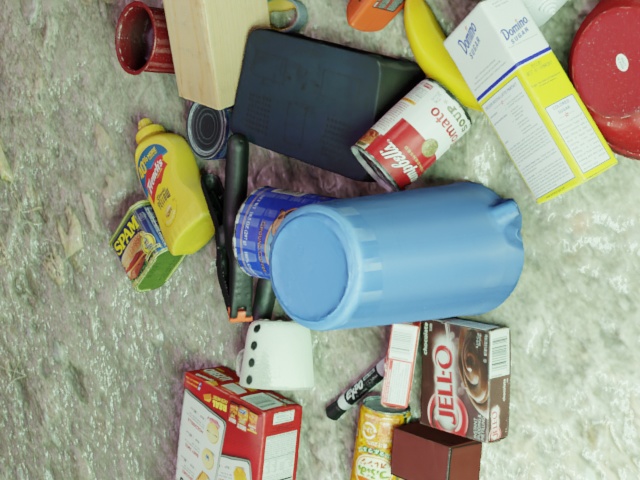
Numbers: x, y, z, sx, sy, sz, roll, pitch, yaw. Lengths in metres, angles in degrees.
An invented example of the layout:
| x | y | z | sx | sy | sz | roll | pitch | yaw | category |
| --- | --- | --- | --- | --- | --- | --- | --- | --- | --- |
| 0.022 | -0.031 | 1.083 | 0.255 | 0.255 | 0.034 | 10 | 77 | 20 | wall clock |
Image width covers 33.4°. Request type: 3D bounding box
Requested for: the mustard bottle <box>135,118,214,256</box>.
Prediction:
| x | y | z | sx | sy | sz | roll | pitch | yaw | category |
| --- | --- | --- | --- | --- | --- | --- | --- | --- | --- |
| -0.195 | -0.081 | 1.392 | 0.096 | 0.058 | 0.192 | -51 | 56 | 41 | mustard bottle |

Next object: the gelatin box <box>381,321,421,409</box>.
| x | y | z | sx | sy | sz | roll | pitch | yaw | category |
| --- | --- | --- | --- | --- | --- | --- | --- | --- | --- |
| 0.083 | 0.120 | 1.091 | 0.030 | 0.073 | 0.089 | 9 | 101 | 7 | gelatin box |

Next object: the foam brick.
| x | y | z | sx | sy | sz | roll | pitch | yaw | category |
| --- | --- | --- | --- | --- | --- | --- | --- | --- | --- |
| 0.116 | 0.219 | 1.077 | 0.078 | 0.052 | 0.051 | 12 | 101 | 47 | foam brick |

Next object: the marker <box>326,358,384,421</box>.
| x | y | z | sx | sy | sz | roll | pitch | yaw | category |
| --- | --- | --- | --- | --- | --- | --- | --- | --- | --- |
| 0.044 | 0.166 | 1.177 | 0.121 | 0.020 | 0.020 | -46 | 60 | 38 | marker |

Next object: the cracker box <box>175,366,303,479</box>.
| x | y | z | sx | sy | sz | roll | pitch | yaw | category |
| --- | --- | --- | --- | --- | --- | --- | --- | --- | --- |
| -0.103 | 0.280 | 1.304 | 0.164 | 0.071 | 0.214 | 17 | 106 | 46 | cracker box |

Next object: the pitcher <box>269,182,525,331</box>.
| x | y | z | sx | sy | sz | roll | pitch | yaw | category |
| --- | --- | --- | --- | --- | --- | --- | --- | --- | --- |
| 0.064 | 0.022 | 0.981 | 0.145 | 0.242 | 0.149 | 21 | 107 | 39 | pitcher |

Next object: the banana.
| x | y | z | sx | sy | sz | roll | pitch | yaw | category |
| --- | --- | --- | --- | --- | --- | --- | --- | --- | --- |
| 0.139 | -0.174 | 1.046 | 0.198 | 0.037 | 0.069 | 40 | 96 | 36 | banana |

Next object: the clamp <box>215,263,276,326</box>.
| x | y | z | sx | sy | sz | roll | pitch | yaw | category |
| --- | --- | --- | --- | --- | --- | --- | --- | --- | --- |
| -0.066 | 0.012 | 1.273 | 0.120 | 0.039 | 0.172 | 46 | 118 | 31 | clamp |

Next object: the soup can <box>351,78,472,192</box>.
| x | y | z | sx | sy | sz | roll | pitch | yaw | category |
| --- | --- | --- | --- | --- | --- | --- | --- | --- | --- |
| 0.090 | -0.101 | 1.044 | 0.102 | 0.068 | 0.069 | -43 | 53 | -5 | soup can |

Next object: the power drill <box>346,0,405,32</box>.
| x | y | z | sx | sy | sz | roll | pitch | yaw | category |
| --- | --- | --- | --- | --- | --- | --- | --- | --- | --- |
| 0.030 | -0.316 | 1.135 | 0.185 | 0.057 | 0.188 | -44 | 61 | 39 | power drill |

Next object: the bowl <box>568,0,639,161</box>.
| x | y | z | sx | sy | sz | roll | pitch | yaw | category |
| --- | --- | --- | --- | --- | --- | --- | --- | --- | --- |
| 0.265 | -0.147 | 0.895 | 0.162 | 0.055 | 0.162 | 4 | 96 | 47 | bowl |

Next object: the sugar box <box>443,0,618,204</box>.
| x | y | z | sx | sy | sz | roll | pitch | yaw | category |
| --- | --- | --- | --- | --- | --- | --- | --- | --- | --- |
| 0.182 | -0.124 | 0.937 | 0.176 | 0.048 | 0.093 | 63 | 162 | 4 | sugar box |

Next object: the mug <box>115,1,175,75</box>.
| x | y | z | sx | sy | sz | roll | pitch | yaw | category |
| --- | --- | --- | --- | --- | --- | --- | --- | --- | --- |
| -0.211 | -0.265 | 1.381 | 0.117 | 0.081 | 0.093 | 53 | 128 | 31 | mug |

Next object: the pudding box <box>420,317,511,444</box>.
| x | y | z | sx | sy | sz | roll | pitch | yaw | category |
| --- | --- | --- | --- | --- | --- | --- | --- | --- | --- |
| 0.143 | 0.136 | 1.053 | 0.090 | 0.039 | 0.113 | 7 | 97 | 48 | pudding box |

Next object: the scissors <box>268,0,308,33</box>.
| x | y | z | sx | sy | sz | roll | pitch | yaw | category |
| --- | --- | --- | --- | --- | --- | --- | --- | --- | --- |
| -0.083 | -0.297 | 1.289 | 0.202 | 0.016 | 0.096 | 23 | 107 | 44 | scissors |

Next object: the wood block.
| x | y | z | sx | sy | sz | roll | pitch | yaw | category |
| --- | --- | --- | --- | --- | --- | --- | --- | --- | --- |
| -0.120 | -0.268 | 1.230 | 0.090 | 0.090 | 0.206 | 24 | 130 | 45 | wood block |

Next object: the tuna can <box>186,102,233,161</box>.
| x | y | z | sx | sy | sz | roll | pitch | yaw | category |
| --- | --- | --- | --- | --- | --- | --- | --- | --- | --- |
| -0.131 | -0.142 | 1.336 | 0.086 | 0.033 | 0.086 | 4 | 95 | 47 | tuna can |

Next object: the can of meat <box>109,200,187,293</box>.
| x | y | z | sx | sy | sz | roll | pitch | yaw | category |
| --- | --- | --- | --- | --- | --- | --- | --- | --- | --- |
| -0.230 | 0.009 | 1.437 | 0.102 | 0.057 | 0.084 | -50 | 60 | 37 | can of meat |

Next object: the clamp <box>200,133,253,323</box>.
| x | y | z | sx | sy | sz | roll | pitch | yaw | category |
| --- | --- | --- | --- | --- | --- | --- | --- | --- | --- |
| -0.106 | -0.007 | 1.254 | 0.165 | 0.036 | 0.210 | 158 | 107 | -71 | clamp |

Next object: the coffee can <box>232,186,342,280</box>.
| x | y | z | sx | sy | sz | roll | pitch | yaw | category |
| --- | --- | --- | --- | --- | --- | --- | --- | --- | --- |
| -0.007 | 0.001 | 1.140 | 0.141 | 0.102 | 0.103 | 11 | 100 | 32 | coffee can |
